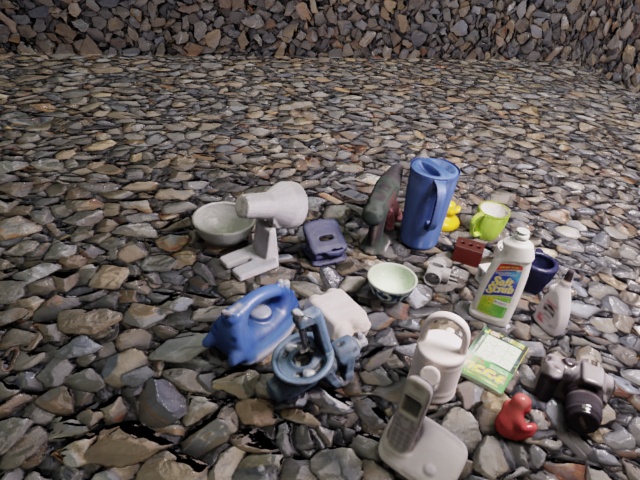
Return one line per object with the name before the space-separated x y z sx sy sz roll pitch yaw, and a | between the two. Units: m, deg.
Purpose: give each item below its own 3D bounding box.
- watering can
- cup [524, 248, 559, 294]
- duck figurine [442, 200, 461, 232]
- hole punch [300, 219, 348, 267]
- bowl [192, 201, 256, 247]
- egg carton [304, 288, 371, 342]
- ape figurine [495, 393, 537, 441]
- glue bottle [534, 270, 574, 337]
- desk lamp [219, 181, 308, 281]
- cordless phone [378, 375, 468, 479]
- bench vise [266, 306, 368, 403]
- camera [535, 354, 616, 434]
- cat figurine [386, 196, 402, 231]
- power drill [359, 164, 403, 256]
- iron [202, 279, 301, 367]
watering can | 0.236 0.226 1.120 0.101 0.194 0.173 7 34 0
cup | 0.557 0.083 1.482 0.091 0.095 0.118 13 34 9
duck figurine | 0.370 -0.077 1.694 0.105 0.086 0.077 -5 35 -17
hole punch | 0.014 0.005 1.502 0.109 0.091 0.100 -11 38 -25
bowl | -0.254 -0.031 1.523 0.167 0.075 0.167 5 34 -3
egg carton | 0.036 0.172 1.278 0.107 0.069 0.149 -18 41 -32
ape figurine | 0.374 0.329 1.084 0.076 0.092 0.077 -1 34 -12
glue bottle | 0.552 0.138 1.328 0.037 0.173 0.078 -11 38 -25
desk lamp | -0.137 -0.033 1.421 0.204 0.214 0.117 -23 44 -37
cordless phone | 0.183 0.326 0.969 0.147 0.185 0.094 25 38 25
bench vise | -0.007 0.196 1.098 0.121 0.220 0.208 31 41 32
camera | 0.510 0.303 1.139 0.143 0.101 0.137 17 35 15
cat figurine | 0.202 -0.094 1.661 0.067 0.118 0.128 18 35 17
power drill | 0.164 -0.074 1.542 0.075 0.208 0.230 16 35 14
iron | -0.124 0.151 1.214 0.118 0.141 0.259 27 39 28
